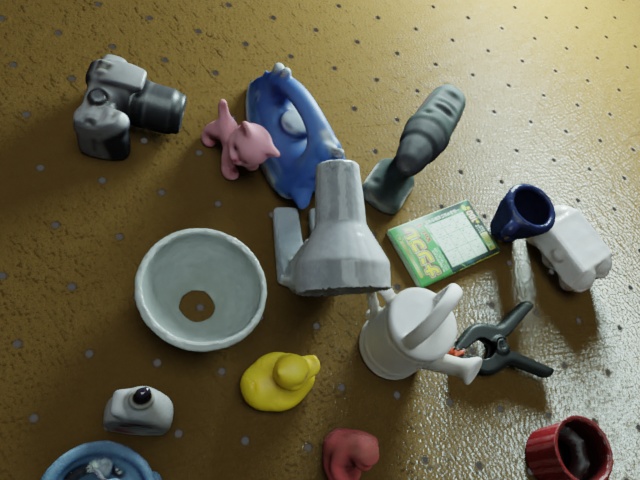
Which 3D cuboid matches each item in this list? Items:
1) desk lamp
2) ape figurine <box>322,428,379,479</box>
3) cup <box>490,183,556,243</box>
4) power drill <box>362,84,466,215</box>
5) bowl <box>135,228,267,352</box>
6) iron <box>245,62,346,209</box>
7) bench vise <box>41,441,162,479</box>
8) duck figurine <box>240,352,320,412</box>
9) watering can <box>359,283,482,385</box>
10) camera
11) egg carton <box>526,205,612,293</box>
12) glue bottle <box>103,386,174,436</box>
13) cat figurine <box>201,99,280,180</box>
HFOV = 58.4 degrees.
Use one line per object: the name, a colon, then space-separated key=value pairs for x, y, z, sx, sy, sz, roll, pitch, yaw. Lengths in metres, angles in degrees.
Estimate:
desk lamp: x=0.007 y=0.003 z=0.764 sx=0.118 sy=0.213 sz=0.203 roll=0 pitch=64 yaw=-19
ape figurine: x=0.044 y=0.268 z=0.714 sx=0.078 sy=0.092 sz=0.076 roll=-21 pitch=73 yaw=-27
cup: x=0.322 y=-0.027 z=0.958 sx=0.091 sy=0.095 sz=0.118 roll=46 pitch=59 yaw=7
power drill: x=0.141 y=-0.131 z=0.881 sx=0.075 sy=0.208 sz=0.230 roll=34 pitch=59 yaw=0
bowl: x=-0.158 y=0.073 z=0.753 sx=0.168 sy=0.074 sz=0.167 roll=8 pitch=62 yaw=-15
iron: x=-0.040 y=-0.185 z=0.885 sx=0.119 sy=0.141 sz=0.258 roll=-22 pitch=73 yaw=-27
bench vise: x=-0.246 y=0.270 z=0.539 sx=0.208 sy=0.219 sz=0.121 roll=-23 pitch=74 yaw=-27
duck figurine: x=-0.047 y=0.175 z=0.734 sx=0.105 sy=0.086 sz=0.077 roll=-13 pitch=69 yaw=-24
watering can: x=0.137 y=0.119 z=0.762 sx=0.173 sy=0.194 sz=0.101 roll=25 pitch=59 yaw=-5
camera: x=-0.270 y=-0.194 z=0.834 sx=0.137 sy=0.100 sz=0.143 roll=13 pitch=61 yaw=-12
egg carton: x=0.428 y=0.014 z=0.988 sx=0.107 sy=0.069 sz=0.150 roll=-26 pitch=75 yaw=-28
glue bottle: x=-0.197 y=0.184 z=0.626 sx=0.078 sy=0.173 sz=0.037 roll=6 pitch=62 yaw=-16
cat figurine: x=-0.118 y=-0.153 z=0.855 sx=0.067 sy=0.117 sz=0.127 roll=-28 pitch=76 yaw=-28
